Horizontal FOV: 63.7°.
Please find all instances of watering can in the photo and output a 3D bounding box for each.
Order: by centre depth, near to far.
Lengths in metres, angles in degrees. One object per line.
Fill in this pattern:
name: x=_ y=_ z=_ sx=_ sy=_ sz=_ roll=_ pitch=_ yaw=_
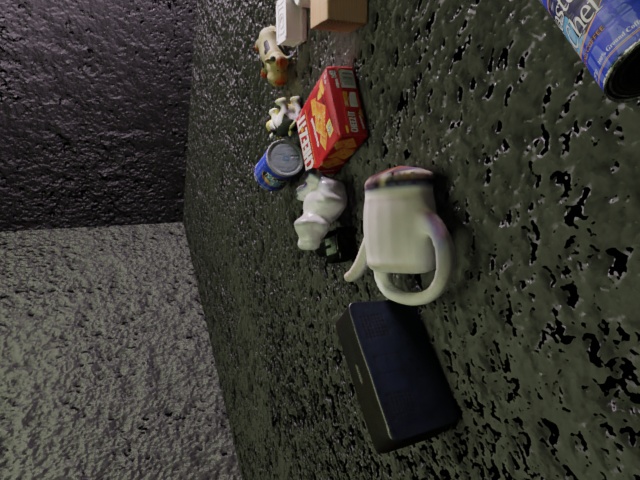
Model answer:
watering can: x=0.114 y=-0.008 z=0.878 sx=0.347 sy=0.104 sz=0.224 roll=179 pitch=89 yaw=-67

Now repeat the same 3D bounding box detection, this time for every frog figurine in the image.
frog figurine: x=0.003 y=-0.056 z=1.110 sx=0.135 sy=0.122 sz=0.163 roll=-36 pitch=52 yaw=43
